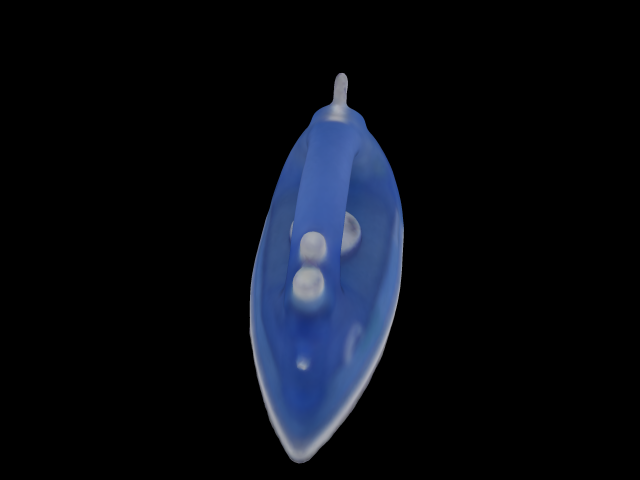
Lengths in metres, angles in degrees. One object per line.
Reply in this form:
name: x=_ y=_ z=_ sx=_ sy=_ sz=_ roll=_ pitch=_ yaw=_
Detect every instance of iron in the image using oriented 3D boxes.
iron: x=0.004 y=0.001 z=0.400 sx=0.118 sy=0.141 sz=0.258 roll=4 pitch=43 yaw=5
